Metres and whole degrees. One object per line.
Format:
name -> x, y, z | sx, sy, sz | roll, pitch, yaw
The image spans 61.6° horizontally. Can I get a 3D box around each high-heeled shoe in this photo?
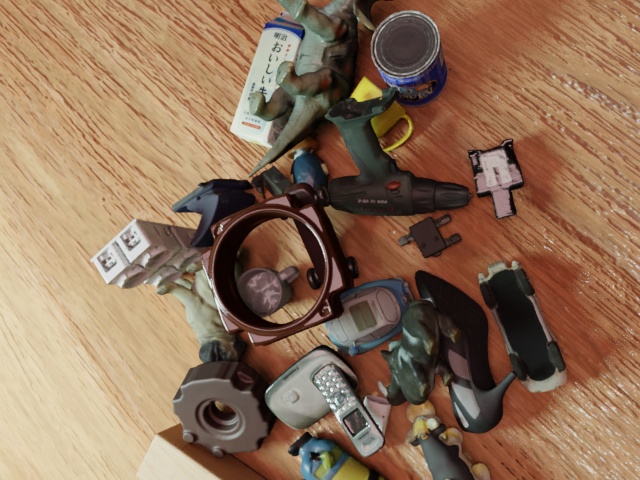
high-heeled shoe -> 0.206, 0.176, 0.849 | 0.249, 0.086, 0.145 | 55, 134, 31

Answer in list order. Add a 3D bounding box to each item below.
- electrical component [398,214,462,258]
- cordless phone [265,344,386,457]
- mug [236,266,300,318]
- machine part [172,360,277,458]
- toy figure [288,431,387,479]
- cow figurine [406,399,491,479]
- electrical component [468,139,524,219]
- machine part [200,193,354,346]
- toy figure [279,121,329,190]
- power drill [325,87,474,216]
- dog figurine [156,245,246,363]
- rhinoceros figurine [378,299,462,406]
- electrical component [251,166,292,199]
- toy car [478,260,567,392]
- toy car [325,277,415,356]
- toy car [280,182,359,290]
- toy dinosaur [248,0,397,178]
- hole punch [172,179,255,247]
electrical component -> 0.178, -0.002, 0.879 | 0.094, 0.021, 0.063 | -27, 79, 14
cordless phone -> 0.012, 0.276, 0.856 | 0.146, 0.088, 0.184 | -41, 61, 10
mug -> -0.081, 0.079, 0.911 | 0.109, 0.107, 0.081 | -43, 80, 5
machine part -> -0.162, 0.288, 0.914 | 0.179, 0.056, 0.179 | 4, 113, 9
toy figure -> 0.034, 0.381, 0.867 | 0.180, 0.082, 0.089 | 40, 100, 19
cow figurine -> 0.182, 0.325, 0.814 | 0.068, 0.098, 0.167 | -42, 75, 17
electrical component -> 0.280, -0.092, 0.840 | 0.075, 0.047, 0.119 | -17, 81, 16
machine part -> -0.065, 0.045, 0.811 | 0.201, 0.087, 0.201 | -22, 81, 9
toy figure -> -0.028, -0.140, 0.936 | 0.064, 0.058, 0.154 | -11, 77, -17
power drill -> 0.109, -0.129, 0.843 | 0.232, 0.207, 0.086 | -5, 39, 25
dog figurine -> -0.167, 0.120, 0.952 | 0.172, 0.121, 0.190 | -37, 90, 15
rhinoceros figurine -> 0.141, 0.180, 0.810 | 0.112, 0.073, 0.190 | 36, 130, 38
electrical component -> -0.076, -0.083, 0.945 | 0.045, 0.078, 0.102 | -40, 79, -12
toy car -> 0.305, 0.128, 0.813 | 0.073, 0.056, 0.201 | -24, 77, 21
toy car -> 0.075, 0.124, 0.862 | 0.162, 0.103, 0.109 | -24, 80, 17
toy car -> -0.002, -0.003, 0.899 | 0.089, 0.053, 0.202 | -20, 109, 15
toy dinosaur -> 0.005, -0.282, 0.882 | 0.131, 0.192, 0.404 | 33, 108, 55
hole punch -> -0.177, -0.048, 0.943 | 0.116, 0.142, 0.092 | -33, 75, 27
